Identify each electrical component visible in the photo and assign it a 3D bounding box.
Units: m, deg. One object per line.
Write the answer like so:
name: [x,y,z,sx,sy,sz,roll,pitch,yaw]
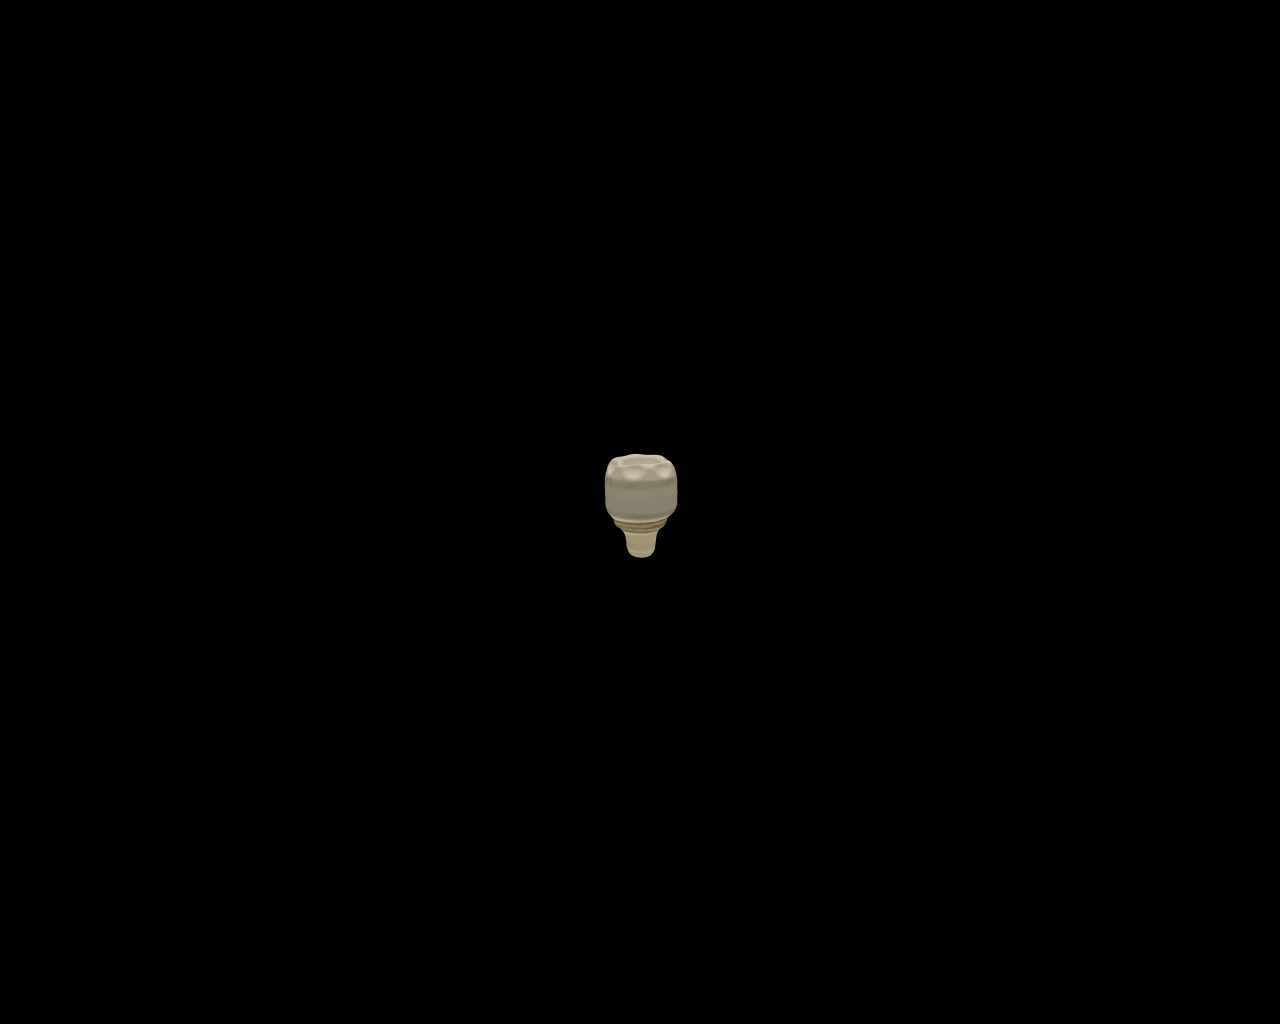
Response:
electrical component: [0.001,-0.003,0.650,0.043,0.062,0.043,0,16,0]
